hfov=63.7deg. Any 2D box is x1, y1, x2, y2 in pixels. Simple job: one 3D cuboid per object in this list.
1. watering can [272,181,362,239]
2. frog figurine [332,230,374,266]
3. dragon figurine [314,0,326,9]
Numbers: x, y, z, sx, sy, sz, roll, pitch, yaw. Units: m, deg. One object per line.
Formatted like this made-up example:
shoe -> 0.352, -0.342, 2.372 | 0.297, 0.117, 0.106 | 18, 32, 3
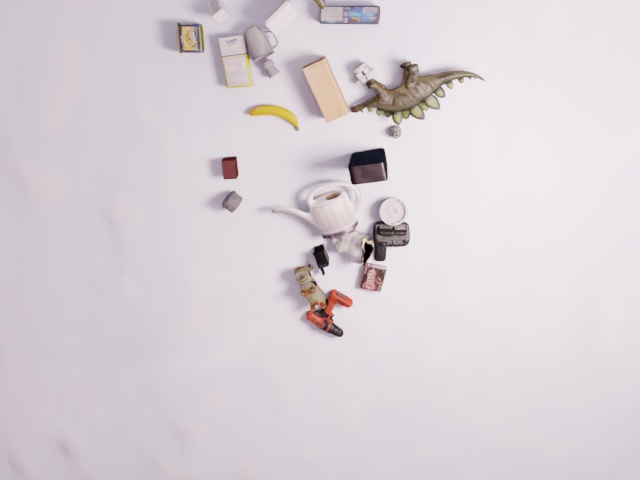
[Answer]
watering can -> 0.006, -0.101, 2.001 | 0.346, 0.106, 0.221 | -20, 112, 9
frog figurine -> 0.129, 0.025, 2.068 | 0.160, 0.125, 0.134 | 13, 130, 36
dragon figurine -> -0.158, -0.917, 1.685 | 0.241, 0.124, 0.405 | -13, 110, 29
